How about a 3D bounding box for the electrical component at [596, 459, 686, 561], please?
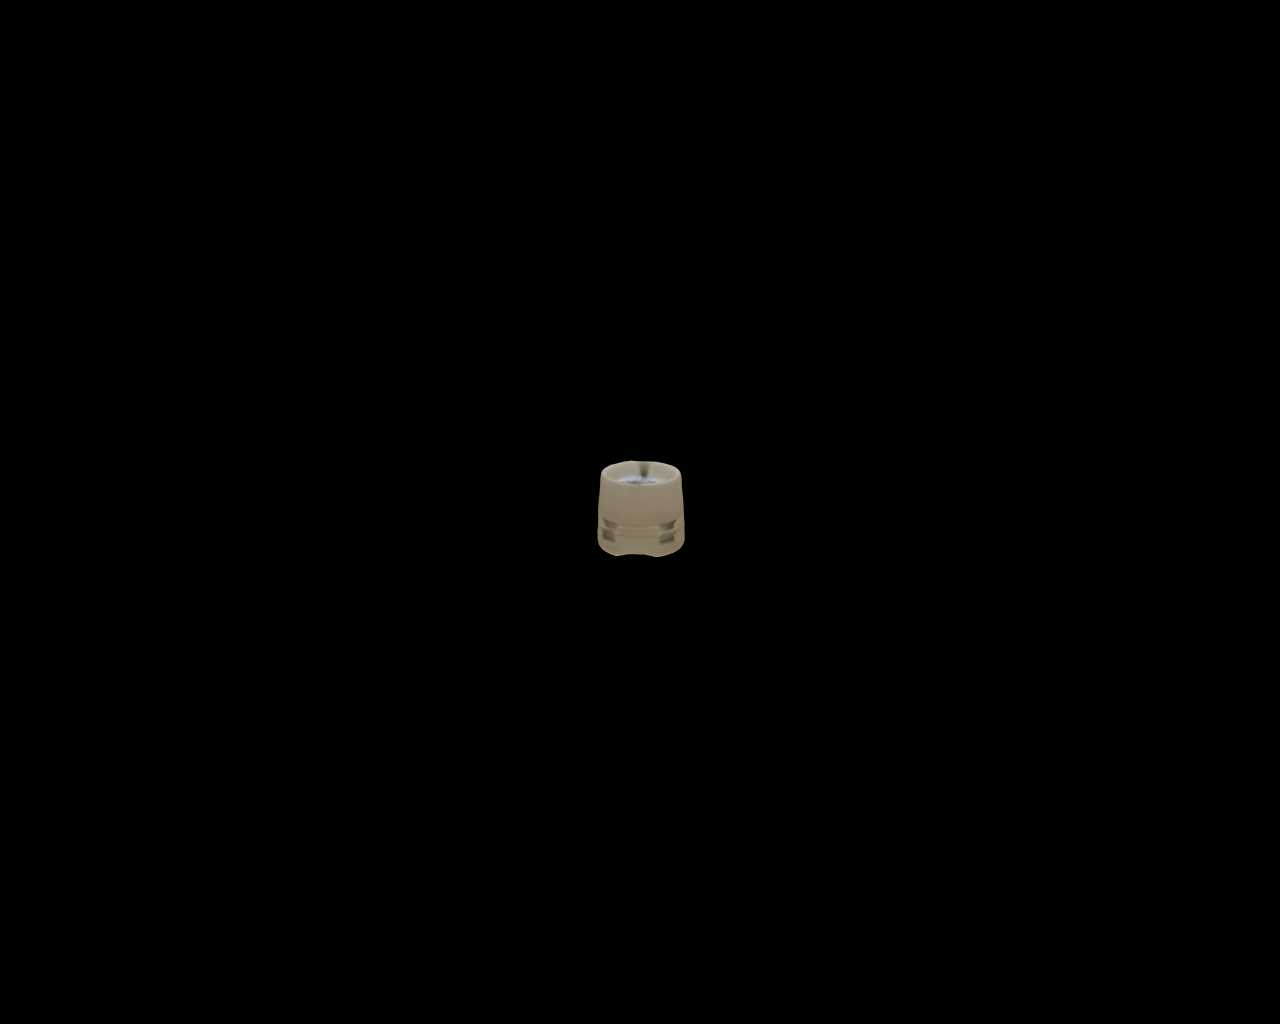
[{"bbox_3d":[0.001,-0.003,0.650,0.055,0.047,0.055,0,21,0],"label":"electrical component"}]
